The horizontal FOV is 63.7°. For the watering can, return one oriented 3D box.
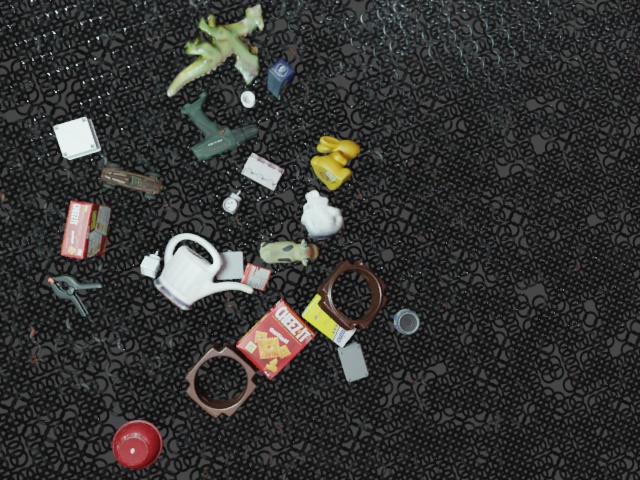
[{"bbox_3d":[-0.387,0.128,1.642,0.351,0.103,0.224,37,91,22],"label":"watering can"}]

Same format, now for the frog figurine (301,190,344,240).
[{"bbox_3d":[0.005,-0.086,1.713,0.137,0.124,0.158,-7,102,14],"label":"frog figurine"}]

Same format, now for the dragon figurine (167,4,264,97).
[{"bbox_3d":[-0.313,-0.607,1.707,0.242,0.122,0.411,26,88,-13],"label":"dragon figurine"}]
